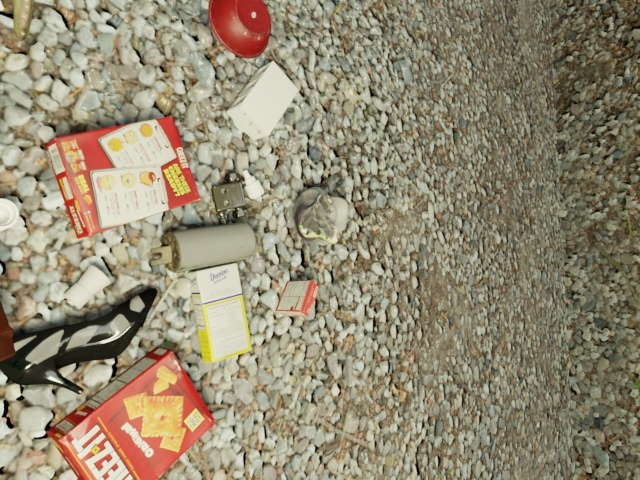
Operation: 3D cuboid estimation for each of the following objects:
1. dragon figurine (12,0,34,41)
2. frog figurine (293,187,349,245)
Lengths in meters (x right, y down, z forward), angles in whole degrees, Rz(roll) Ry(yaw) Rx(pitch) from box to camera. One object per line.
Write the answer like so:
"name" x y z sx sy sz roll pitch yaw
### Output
"dragon figurine" -0.440 -0.534 0.763 0.123 0.241 0.410 -15 92 -48
"frog figurine" 0.004 -0.060 1.201 0.136 0.122 0.161 60 14 -9
